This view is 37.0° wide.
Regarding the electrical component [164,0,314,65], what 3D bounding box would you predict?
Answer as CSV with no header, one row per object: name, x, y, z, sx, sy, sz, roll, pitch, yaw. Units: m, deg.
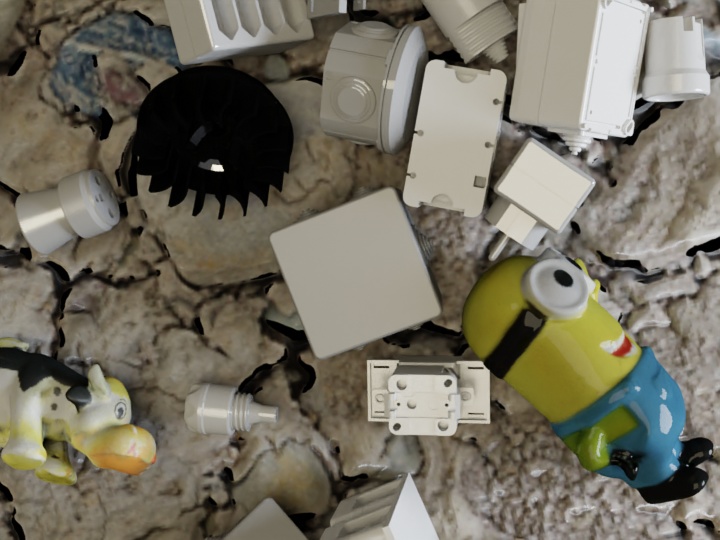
electrical component,-0.088,-0.158,0.689,0.076,0.083,0.047,-9,96,48

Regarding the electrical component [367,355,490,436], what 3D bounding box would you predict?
electrical component,0.043,0.081,0.696,0.081,0.064,0.042,-1,97,9

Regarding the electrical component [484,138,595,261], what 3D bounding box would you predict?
electrical component,0.102,-0.038,0.663,0.047,0.083,0.075,35,101,4

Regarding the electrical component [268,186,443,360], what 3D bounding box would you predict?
electrical component,0.000,0.000,0.701,0.100,0.048,0.099,-21,93,11

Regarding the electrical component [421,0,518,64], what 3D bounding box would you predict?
electrical component,0.067,-0.165,0.674,0.043,0.043,0.081,-34,91,11

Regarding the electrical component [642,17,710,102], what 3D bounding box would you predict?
electrical component,0.194,-0.129,0.661,0.040,0.040,0.046,-2,91,9

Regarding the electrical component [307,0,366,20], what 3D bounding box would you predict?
electrical component,-0.009,-0.198,0.670,0.064,0.042,0.081,-1,97,-32

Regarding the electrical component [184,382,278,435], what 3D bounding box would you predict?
electrical component,-0.087,0.096,0.733,0.061,0.035,0.035,5,97,6

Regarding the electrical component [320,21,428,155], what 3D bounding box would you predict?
electrical component,0.010,-0.115,0.671,0.051,0.080,0.080,13,98,12

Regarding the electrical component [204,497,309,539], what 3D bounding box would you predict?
electrical component,-0.069,0.216,0.716,0.099,0.100,0.048,49,145,1

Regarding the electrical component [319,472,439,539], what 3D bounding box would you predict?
electrical component,0.036,0.241,0.694,0.060,0.105,0.186,-23,92,11

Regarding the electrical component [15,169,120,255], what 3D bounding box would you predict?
electrical component,-0.198,-0.040,0.730,0.055,0.045,0.045,-20,93,10

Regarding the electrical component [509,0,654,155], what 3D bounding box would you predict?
electrical component,0.130,-0.119,0.654,0.061,0.062,0.096,15,100,40

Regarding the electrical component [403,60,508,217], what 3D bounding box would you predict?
electrical component,0.061,-0.082,0.678,0.050,0.056,0.089,11,98,8
